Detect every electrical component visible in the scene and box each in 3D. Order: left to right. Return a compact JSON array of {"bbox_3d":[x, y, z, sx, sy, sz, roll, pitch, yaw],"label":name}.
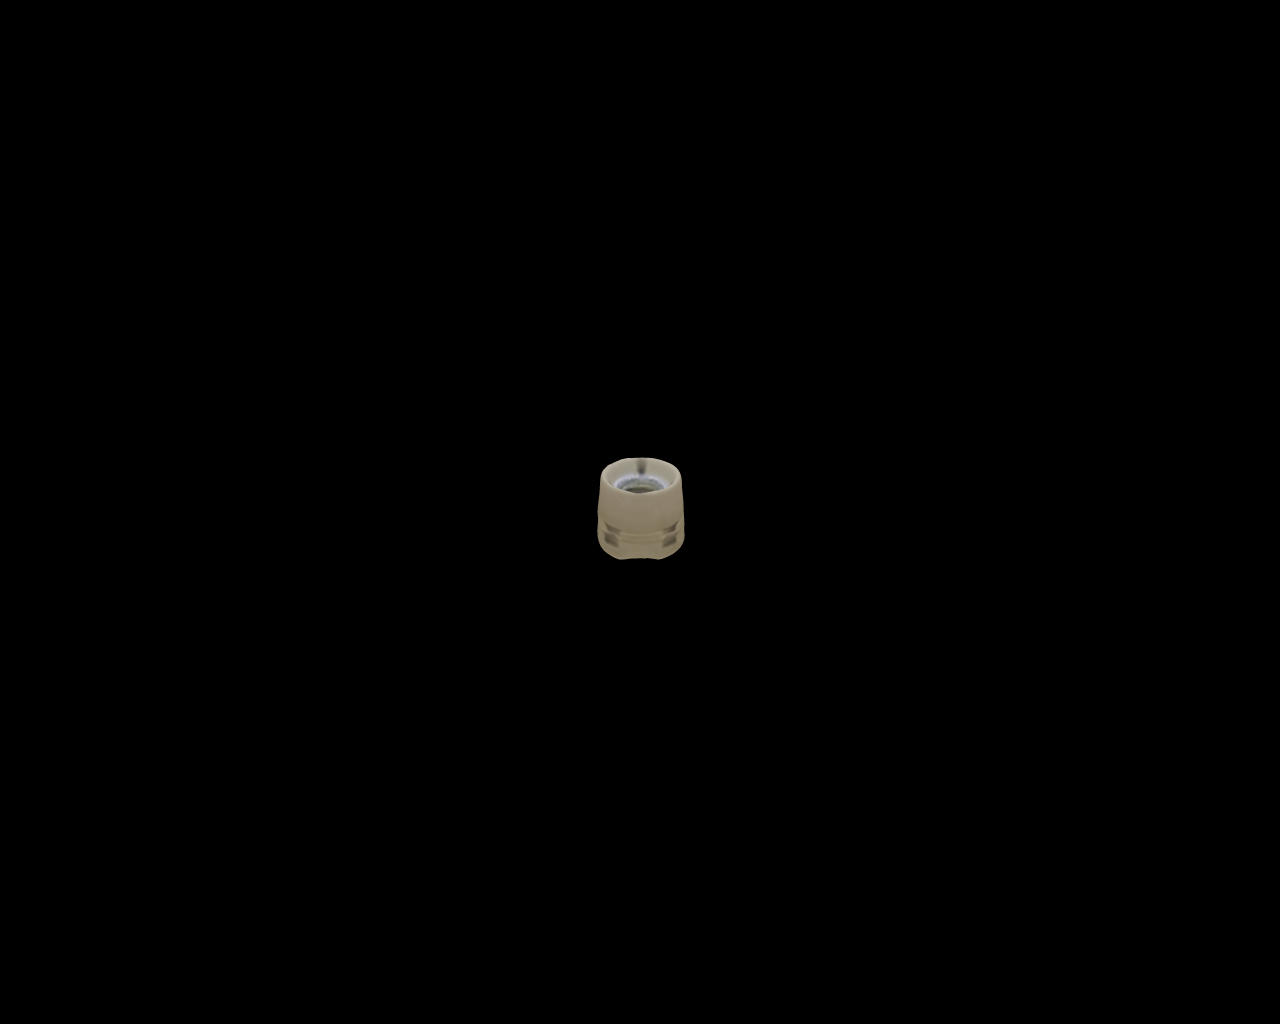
[{"bbox_3d":[0.001,-0.003,0.650,0.055,0.047,0.055,0,31,0],"label":"electrical component"}]
